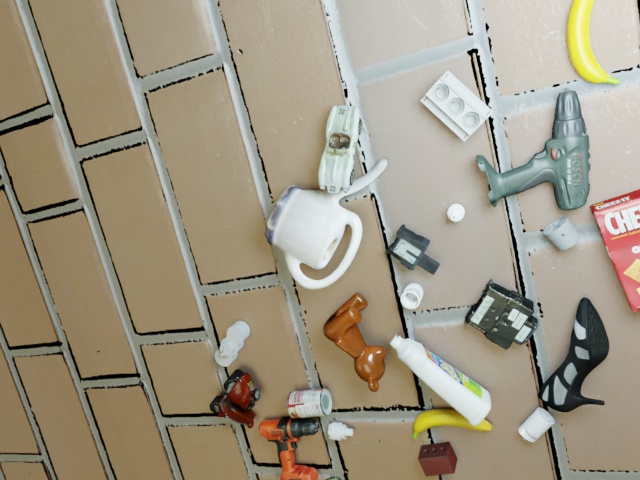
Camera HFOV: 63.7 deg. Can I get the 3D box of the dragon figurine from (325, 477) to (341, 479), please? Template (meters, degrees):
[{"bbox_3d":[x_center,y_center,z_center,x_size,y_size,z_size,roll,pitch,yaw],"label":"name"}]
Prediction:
[{"bbox_3d":[-0.036,0.757,1.353,0.409,0.247,0.121,-9,107,21],"label":"dragon figurine"}]

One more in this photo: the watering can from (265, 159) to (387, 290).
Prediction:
[{"bbox_3d":[0.004,-0.060,1.195,0.225,0.104,0.346,26,97,16],"label":"watering can"}]
